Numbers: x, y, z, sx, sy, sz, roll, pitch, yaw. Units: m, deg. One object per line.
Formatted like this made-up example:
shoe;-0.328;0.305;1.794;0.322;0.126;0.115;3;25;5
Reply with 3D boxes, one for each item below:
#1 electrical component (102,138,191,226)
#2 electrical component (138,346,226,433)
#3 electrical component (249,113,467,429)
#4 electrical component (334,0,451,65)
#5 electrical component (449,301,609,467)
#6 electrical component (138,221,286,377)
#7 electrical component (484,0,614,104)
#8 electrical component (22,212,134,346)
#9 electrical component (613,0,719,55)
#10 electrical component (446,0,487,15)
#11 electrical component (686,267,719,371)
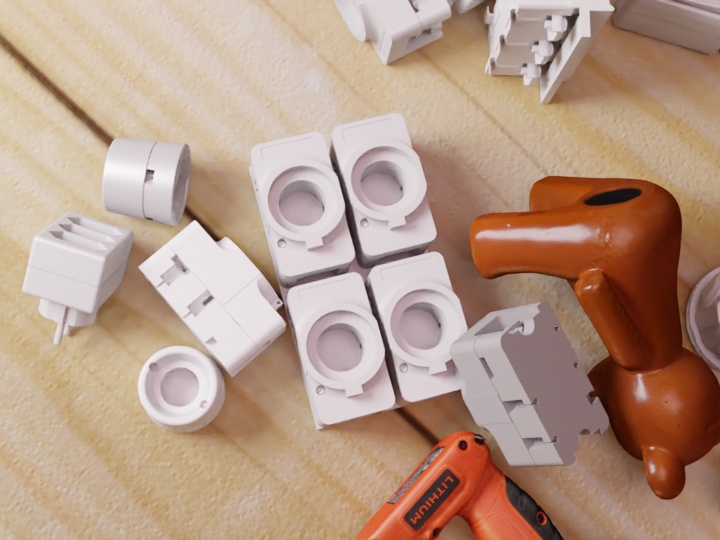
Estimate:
electrical component;-0.141;-0.060;0.713;0.047;0.055;0.055;9;79;0
electrical component;-0.115;0.076;0.692;0.055;0.047;0.055;1;79;-5
electrical component;0.000;0.000;0.710;0.105;0.060;0.186;-14;81;-8
electrical component;0.015;-0.197;0.754;0.056;0.050;0.089;-27;83;-9
electrical component;0.101;0.072;0.661;0.050;0.056;0.089;-35;101;-35
electrical component;-0.092;0.017;0.704;0.056;0.050;0.089;-41;85;-10
electrical component;0.122;-0.170;0.723;0.063;0.121;0.078;1;79;-2
electrical component;-0.185;0.011;0.694;0.047;0.065;0.076;17;107;-2
electrical component;0.227;-0.204;0.769;0.096;0.061;0.061;16;78;-2
electrical component;0.094;-0.227;0.753;0.096;0.062;0.061;-25;82;-28
electrical component;0.269;0.032;0.733;0.080;0.051;0.080;1;79;-5
